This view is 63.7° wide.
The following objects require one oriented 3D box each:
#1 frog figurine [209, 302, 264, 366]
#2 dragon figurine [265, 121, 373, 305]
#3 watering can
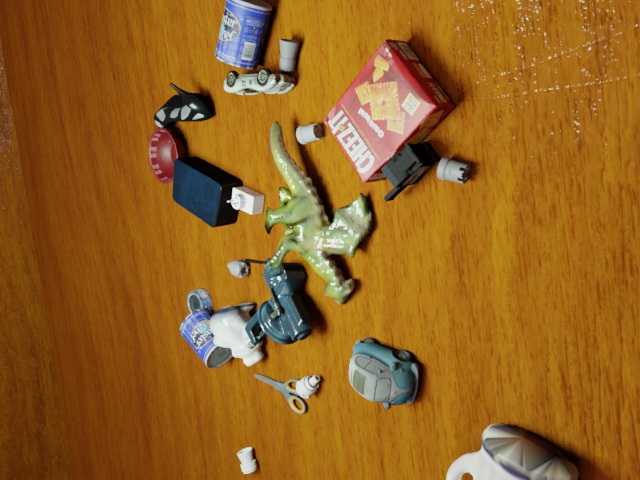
[{"bbox_3d":[-0.217,0.251,1.342,0.137,0.122,0.161,-17,75,18],"label":"frog figurine"},{"bbox_3d":[0.003,-0.056,1.105,0.242,0.123,0.407,0,100,27],"label":"dragon figurine"},{"bbox_3d":[0.360,0.439,0.820,0.350,0.104,0.222,18,110,42],"label":"watering can"}]
